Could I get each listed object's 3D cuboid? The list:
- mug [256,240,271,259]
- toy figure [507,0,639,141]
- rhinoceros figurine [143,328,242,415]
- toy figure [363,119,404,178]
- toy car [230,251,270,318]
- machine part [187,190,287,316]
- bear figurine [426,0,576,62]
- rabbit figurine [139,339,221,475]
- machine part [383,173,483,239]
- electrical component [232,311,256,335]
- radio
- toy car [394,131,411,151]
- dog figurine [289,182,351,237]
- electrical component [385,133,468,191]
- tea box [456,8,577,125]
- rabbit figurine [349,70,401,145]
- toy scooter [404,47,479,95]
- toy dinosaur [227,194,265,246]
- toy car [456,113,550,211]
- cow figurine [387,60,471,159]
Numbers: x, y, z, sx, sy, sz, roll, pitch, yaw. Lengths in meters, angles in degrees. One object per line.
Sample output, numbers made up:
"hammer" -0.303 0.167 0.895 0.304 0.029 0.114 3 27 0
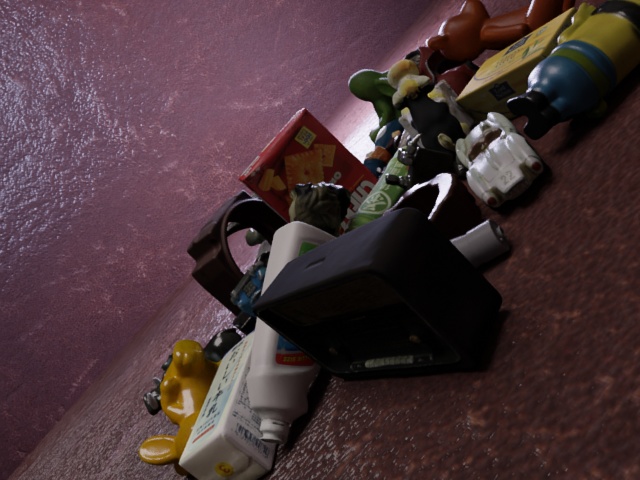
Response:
"mug" -0.101 0.063 1.080 0.109 0.080 0.107 -39 23 29
"toy figure" 0.285 -0.182 0.561 0.180 0.082 0.089 -42 31 -9
"rhinoceros figurine" -0.194 0.218 0.854 0.190 0.112 0.073 -38 17 7
"toy figure" 0.131 -0.182 1.106 0.154 0.058 0.064 -55 -24 -22
"toy car" -0.035 0.082 0.737 0.109 0.161 0.103 -51 53 21
"machine part" -0.113 0.027 0.948 0.087 0.201 0.201 -31 20 39
"bear figurine" 0.270 -0.334 0.812 0.196 0.131 0.120 19 22 34
"rabbit figurine" -0.171 0.240 0.724 0.162 0.121 0.173 -50 31 2
"machine part" 0.109 0.002 0.637 0.179 0.056 0.179 -46 13 13
"electrical component" -0.098 0.139 0.860 0.048 0.075 0.119 -51 10 -11
"radio" 0.043 0.063 0.500 0.073 0.131 0.230 -56 16 -29
"toy car" 0.210 -0.232 1.008 0.202 0.053 0.089 -46 17 1
"dog figurine" -0.005 -0.004 0.808 0.121 0.172 0.190 -8 9 4
"electrical component" 0.148 -0.099 0.730 0.045 0.102 0.078 -125 52 -79
"tea box" 0.277 -0.224 0.729 0.098 0.068 0.170 -53 13 -20
"rabbit figurine" 0.139 -0.302 1.170 0.159 0.170 0.121 -28 24 57
"toy scooter" 0.236 -0.289 0.931 0.135 0.075 0.184 -28 58 7
"toy dinosaur" -0.056 -0.091 1.151 0.192 0.131 0.405 -30 12 36
"toy car" 0.203 -0.096 0.619 0.073 0.056 0.202 -42 14 22
"cow figurine" 0.154 -0.179 0.771 0.068 0.167 0.098 -36 15 22
